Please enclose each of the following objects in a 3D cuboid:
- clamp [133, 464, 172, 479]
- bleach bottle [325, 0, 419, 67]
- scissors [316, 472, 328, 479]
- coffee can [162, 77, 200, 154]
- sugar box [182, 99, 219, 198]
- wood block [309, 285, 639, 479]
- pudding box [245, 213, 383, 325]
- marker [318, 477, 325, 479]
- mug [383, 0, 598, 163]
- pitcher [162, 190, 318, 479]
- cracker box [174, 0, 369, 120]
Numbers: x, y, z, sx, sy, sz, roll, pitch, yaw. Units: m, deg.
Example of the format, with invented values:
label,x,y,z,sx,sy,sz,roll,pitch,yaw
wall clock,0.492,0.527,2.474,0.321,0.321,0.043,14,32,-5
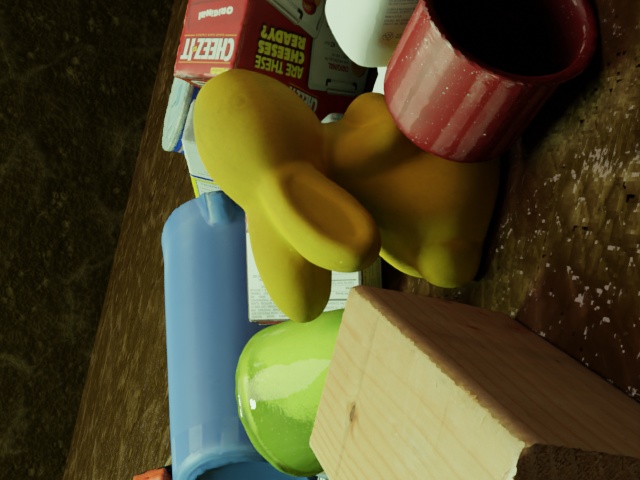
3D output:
label,x,y,z,sx,sy,sz,roll,pitch,yaw
clamp,-0.089,0.220,0.833,0.120,0.039,0.171,-97,-16,-55
bleach bottle,0.072,-0.200,0.561,0.251,0.102,0.068,108,142,-55
scissors,0.037,0.136,0.645,0.096,0.016,0.202,-62,27,6
coffee can,-0.062,-0.115,0.966,0.103,0.140,0.103,-167,90,-74
sugar box,-0.061,-0.054,0.908,0.176,0.093,0.048,95,-173,-66
wood block,0.069,0.091,0.440,0.206,0.090,0.091,-138,62,-72
pudding box,-0.005,0.001,0.731,0.039,0.090,0.113,-5,-88,-64
marker,-0.002,0.199,0.730,0.020,0.020,0.121,-131,56,-71
mug,0.088,-0.101,0.555,0.117,0.093,0.082,-50,-6,-33
pitcher,-0.056,0.092,0.836,0.145,0.149,0.243,-44,36,36
cracker box,-0.021,-0.207,0.850,0.072,0.163,0.214,9,85,37
